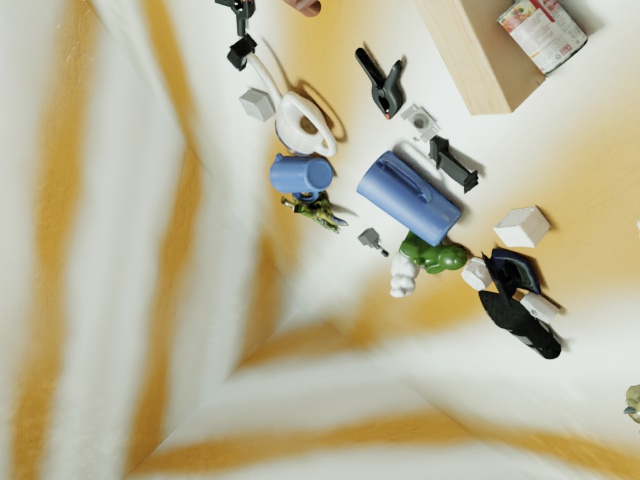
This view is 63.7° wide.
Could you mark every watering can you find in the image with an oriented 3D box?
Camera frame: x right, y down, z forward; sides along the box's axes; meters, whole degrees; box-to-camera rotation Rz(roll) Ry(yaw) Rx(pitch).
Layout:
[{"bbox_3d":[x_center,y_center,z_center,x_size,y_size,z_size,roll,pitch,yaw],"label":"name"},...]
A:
[{"bbox_3d":[-0.082,-0.358,1.446,0.347,0.105,0.222,47,165,-1],"label":"watering can"}]

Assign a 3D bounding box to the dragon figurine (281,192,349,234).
[{"bbox_3d":[0.006,-0.097,1.933,0.416,0.122,0.239,37,179,38],"label":"dragon figurine"}]

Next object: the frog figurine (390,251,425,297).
[{"bbox_3d":[0.254,0.098,1.569,0.122,0.161,0.137,51,163,-7],"label":"frog figurine"}]
